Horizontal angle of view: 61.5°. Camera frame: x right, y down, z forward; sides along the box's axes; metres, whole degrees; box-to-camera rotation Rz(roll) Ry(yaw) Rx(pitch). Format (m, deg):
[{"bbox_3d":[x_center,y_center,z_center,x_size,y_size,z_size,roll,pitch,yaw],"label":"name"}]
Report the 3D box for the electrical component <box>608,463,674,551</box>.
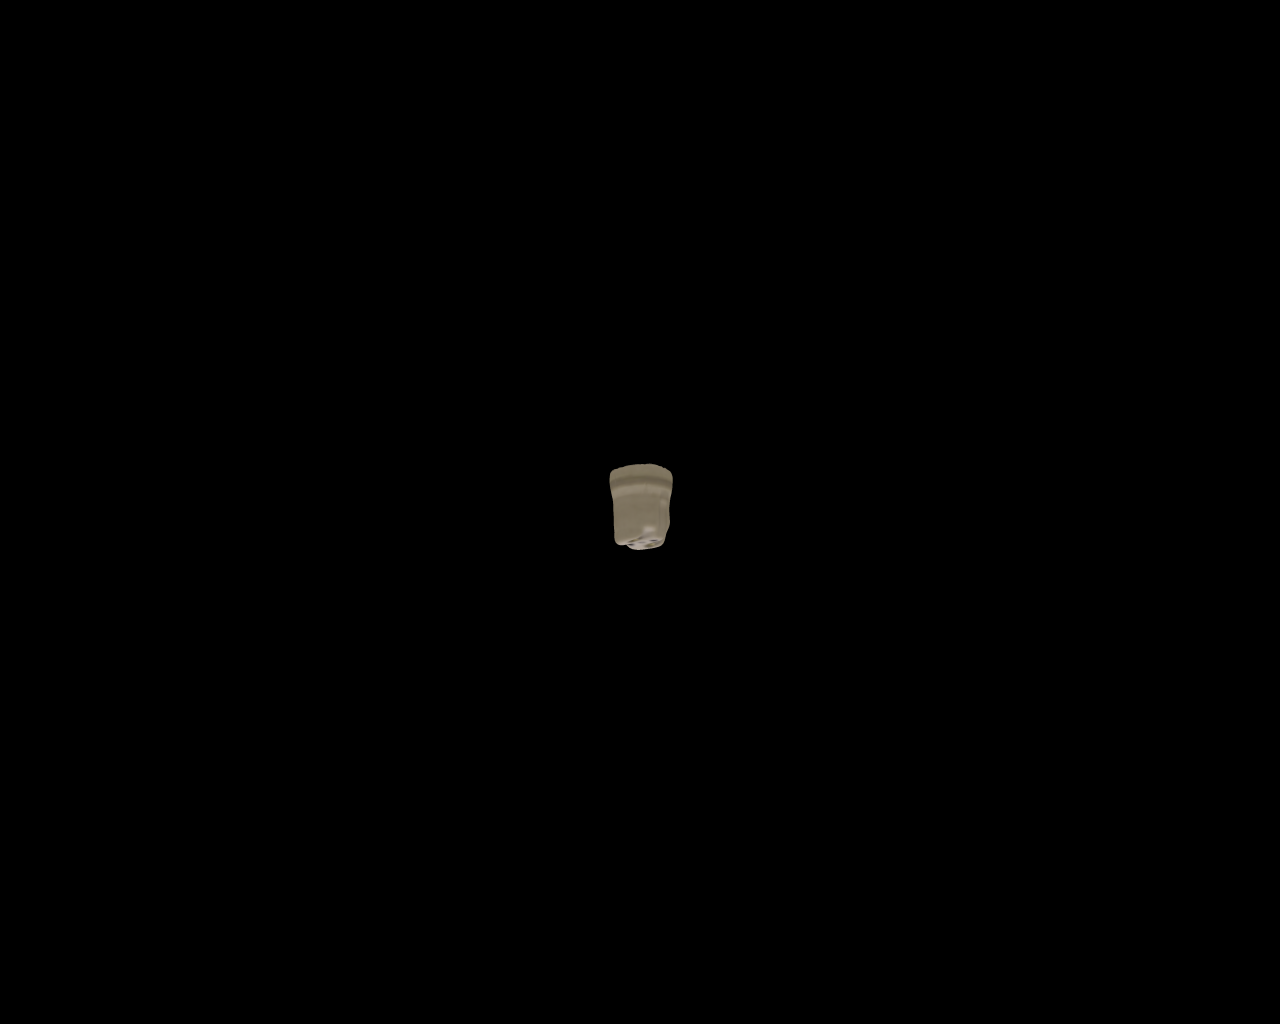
[{"bbox_3d":[0.001,-0.003,0.650,0.040,0.046,0.040,0,-14,0],"label":"electrical component"}]
